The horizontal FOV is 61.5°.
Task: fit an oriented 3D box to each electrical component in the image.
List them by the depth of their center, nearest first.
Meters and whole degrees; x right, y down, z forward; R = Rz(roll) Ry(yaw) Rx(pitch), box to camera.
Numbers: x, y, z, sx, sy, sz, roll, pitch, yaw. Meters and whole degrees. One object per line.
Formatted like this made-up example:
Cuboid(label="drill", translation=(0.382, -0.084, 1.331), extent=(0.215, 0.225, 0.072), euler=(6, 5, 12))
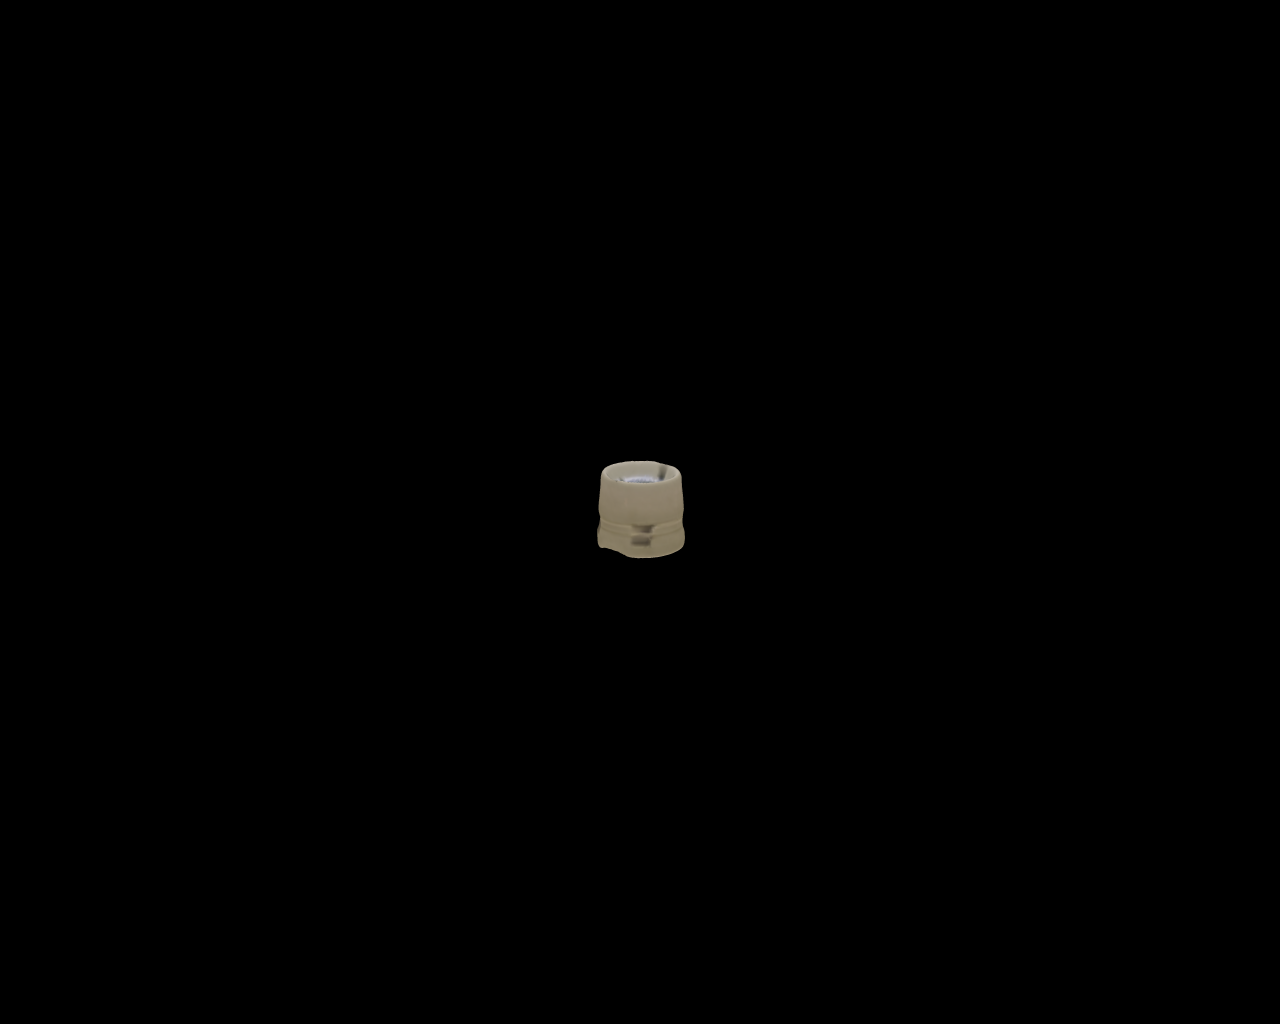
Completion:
Cuboid(label="electrical component", translation=(0.001, -0.003, 0.650), extent=(0.055, 0.047, 0.055), euler=(0, 19, 0))
